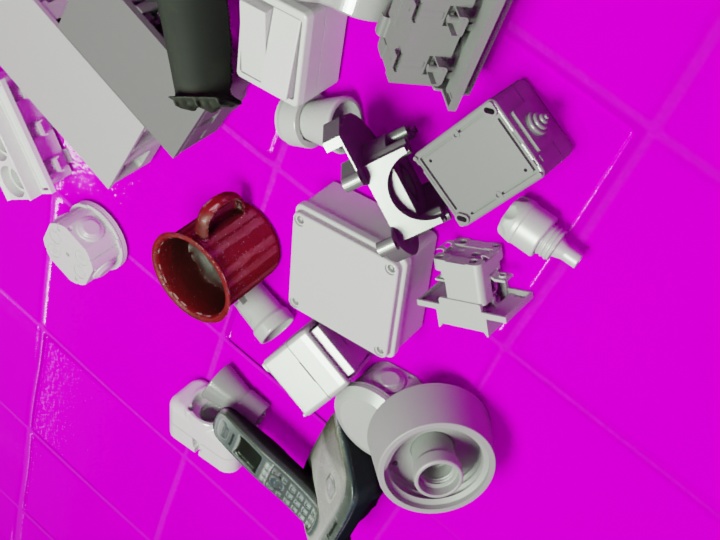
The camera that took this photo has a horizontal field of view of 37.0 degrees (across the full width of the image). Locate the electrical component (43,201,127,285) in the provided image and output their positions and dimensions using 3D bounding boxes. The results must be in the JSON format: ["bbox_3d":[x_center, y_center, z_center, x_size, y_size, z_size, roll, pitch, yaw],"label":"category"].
[{"bbox_3d":[-0.289,-0.028,1.130,0.080,0.051,0.080,24,133,28],"label":"electrical component"}]

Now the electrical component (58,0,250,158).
[{"bbox_3d":[-0.168,-0.184,0.893,0.150,0.062,0.089,49,140,1],"label":"electrical component"}]

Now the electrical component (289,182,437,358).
[{"bbox_3d":[0.000,0.000,0.885,0.109,0.056,0.108,29,135,24],"label":"electrical component"}]

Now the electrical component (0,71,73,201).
[{"bbox_3d":[-0.347,-0.138,1.090,0.079,0.063,0.121,3,121,41],"label":"electrical component"}]

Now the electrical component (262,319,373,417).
[{"bbox_3d":[-0.031,0.075,0.954,0.061,0.096,0.061,-39,91,22],"label":"electrical component"}]

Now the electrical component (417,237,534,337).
[{"bbox_3d":[0.087,0.011,0.826,0.081,0.042,0.063,10,122,37],"label":"electrical component"}]

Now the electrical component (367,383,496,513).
[{"bbox_3d":[0.062,0.155,0.901,0.108,0.060,0.108,-2,121,-4],"label":"electrical component"}]

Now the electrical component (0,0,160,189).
[{"bbox_3d":[-0.251,-0.182,0.971,0.186,0.060,0.105,49,140,2],"label":"electrical component"}]

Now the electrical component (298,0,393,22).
[{"bbox_3d":[-0.033,-0.222,0.714,0.138,0.052,0.073,16,123,-7],"label":"electrical component"}]

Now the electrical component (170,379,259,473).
[{"bbox_3d":[-0.157,0.164,1.156,0.095,0.054,0.059,30,136,22],"label":"electrical component"}]

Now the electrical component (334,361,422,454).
[{"bbox_3d":[0.021,0.126,0.966,0.080,0.051,0.080,24,133,28],"label":"electrical component"}]

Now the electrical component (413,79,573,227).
[{"bbox_3d":[0.097,-0.084,0.733,0.096,0.061,0.061,-33,93,43],"label":"electrical component"}]

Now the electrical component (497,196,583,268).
[{"bbox_3d":[0.130,-0.024,0.765,0.061,0.035,0.035,37,138,12],"label":"electrical component"}]

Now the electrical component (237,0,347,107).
[{"bbox_3d":[-0.051,-0.178,0.791,0.062,0.061,0.096,31,137,21],"label":"electrical component"}]

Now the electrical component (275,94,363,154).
[{"bbox_3d":[-0.032,-0.115,0.835,0.055,0.045,0.045,14,128,36],"label":"electrical component"}]

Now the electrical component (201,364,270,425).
[{"bbox_3d":[-0.126,0.134,1.116,0.065,0.044,0.044,40,139,4],"label":"electrical component"}]

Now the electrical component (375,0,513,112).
[{"bbox_3d":[0.057,-0.174,0.685,0.121,0.063,0.078,113,151,-47],"label":"electrical component"}]

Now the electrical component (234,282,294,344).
[{"bbox_3d":[-0.091,0.040,1.013,0.046,0.040,0.040,49,140,10],"label":"electrical component"}]
